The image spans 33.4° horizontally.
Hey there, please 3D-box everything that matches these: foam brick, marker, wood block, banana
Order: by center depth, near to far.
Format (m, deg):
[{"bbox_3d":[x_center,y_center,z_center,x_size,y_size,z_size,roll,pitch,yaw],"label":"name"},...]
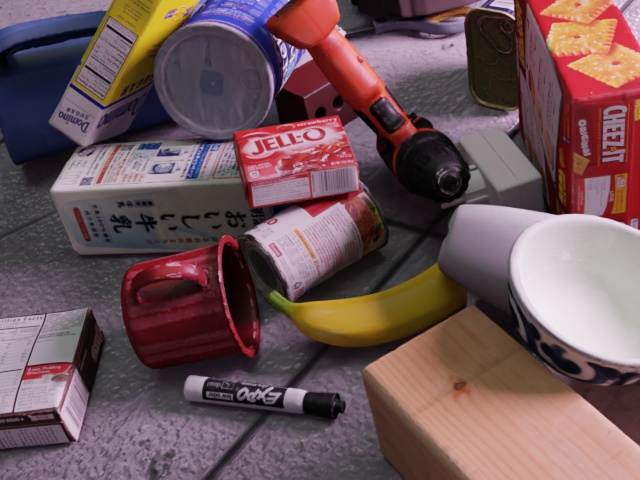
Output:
[{"bbox_3d":[0.122,0.141,0.620,0.090,0.090,0.206,-28,41,-16],"label":"wood block"},{"bbox_3d":[-0.040,0.112,0.761,0.121,0.020,0.020,4,42,21],"label":"marker"},{"bbox_3d":[0.063,0.037,0.793,0.197,0.037,0.070,-17,69,-12],"label":"banana"},{"bbox_3d":[0.002,-0.139,1.025,0.078,0.053,0.051,-35,43,-23],"label":"foam brick"}]

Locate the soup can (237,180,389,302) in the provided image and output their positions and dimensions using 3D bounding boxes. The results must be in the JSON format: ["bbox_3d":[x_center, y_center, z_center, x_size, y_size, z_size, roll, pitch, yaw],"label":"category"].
[{"bbox_3d":[-0.006,0.001,0.845,0.102,0.068,0.069,-31,42,-21],"label":"soup can"}]

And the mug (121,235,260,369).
[{"bbox_3d":[-0.100,0.046,0.789,0.081,0.117,0.093,-13,67,10],"label":"mug"}]

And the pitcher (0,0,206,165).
[{"bbox_3d":[-0.204,-0.168,1.049,0.242,0.145,0.149,-14,24,-9],"label":"pitcher"}]

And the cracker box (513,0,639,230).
[{"bbox_3d":[0.203,-0.102,0.829,0.072,0.164,0.213,-8,39,4],"label":"cracker box"}]

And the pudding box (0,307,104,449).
[{"bbox_3d":[-0.221,0.104,0.811,0.090,0.039,0.113,-8,37,9],"label":"pudding box"}]

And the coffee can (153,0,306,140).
[{"bbox_3d":[-0.074,-0.163,0.935,0.103,0.103,0.140,-2,29,15],"label":"coffee can"}]

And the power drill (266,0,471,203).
[{"bbox_3d":[0.039,-0.114,0.840,0.057,0.187,0.184,-39,16,2],"label":"power drill"}]

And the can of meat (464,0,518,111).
[{"bbox_3d":[0.181,-0.185,0.988,0.058,0.102,0.083,19,47,33],"label":"can of meat"}]

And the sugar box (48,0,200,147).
[{"bbox_3d":[-0.163,-0.169,0.932,0.048,0.176,0.093,33,21,6],"label":"sugar box"}]

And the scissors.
[{"bbox_3d":[0.080,-0.224,1.131,0.201,0.016,0.096,-21,34,-9],"label":"scissors"}]

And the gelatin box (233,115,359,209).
[{"bbox_3d":[-0.020,-0.063,0.837,0.089,0.030,0.073,-9,38,-7],"label":"gelatin box"}]
